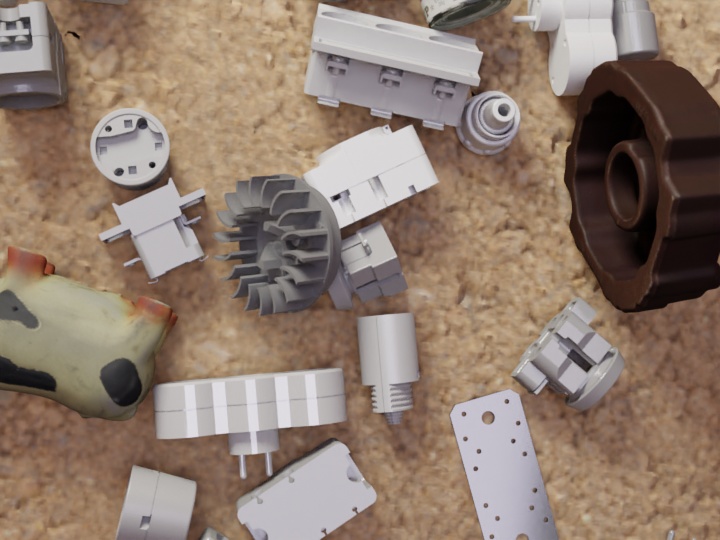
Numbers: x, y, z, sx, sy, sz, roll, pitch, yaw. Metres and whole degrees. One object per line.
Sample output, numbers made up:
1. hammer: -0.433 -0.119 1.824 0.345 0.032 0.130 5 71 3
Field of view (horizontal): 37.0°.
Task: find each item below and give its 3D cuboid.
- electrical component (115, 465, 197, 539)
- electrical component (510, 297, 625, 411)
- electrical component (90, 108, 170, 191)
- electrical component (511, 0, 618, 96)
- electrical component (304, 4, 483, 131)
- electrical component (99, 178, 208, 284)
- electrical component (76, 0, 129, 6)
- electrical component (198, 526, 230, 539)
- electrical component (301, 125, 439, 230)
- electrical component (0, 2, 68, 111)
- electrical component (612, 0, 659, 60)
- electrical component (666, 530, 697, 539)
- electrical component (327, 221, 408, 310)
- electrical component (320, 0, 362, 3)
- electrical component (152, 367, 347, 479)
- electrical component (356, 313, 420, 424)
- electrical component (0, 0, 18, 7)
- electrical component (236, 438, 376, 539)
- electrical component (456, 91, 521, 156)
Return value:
1. electrical component: -0.145 0.171 0.765 0.047 0.055 0.055 13 84 -10
2. electrical component: 0.161 0.069 0.812 0.057 0.058 0.078 41 82 -1
3. electrical component: -0.165 -0.085 0.782 0.055 0.047 0.055 1 86 -8
4. electrical component: 0.152 -0.203 0.831 0.074 0.052 0.138 -2 86 -8
5. electrical component: 0.022 -0.150 0.801 0.121 0.078 0.063 11 114 -7
6. electrical component: -0.145 -0.027 0.784 0.081 0.042 0.063 -25 94 -8
7. electrical component: -0.198 -0.250 0.783 0.061 0.062 0.096 4 86 -8
8. electrical component: -0.097 0.241 0.769 0.083 0.047 0.075 35 83 -4
9. electrical component: 0.004 -0.070 0.803 0.089 0.050 0.055 -25 91 -9
10. electrical component: -0.237 -0.146 0.755 0.050 0.089 0.055 -6 87 -8
11. electrical component: 0.211 -0.197 0.845 0.040 0.040 0.078 -6 86 -8
12. electrical component: 0.234 0.236 0.814 0.083 0.047 0.075 20 84 -6
13. electrical component: 0.000 0.000 0.796 0.055 0.066 0.048 -24 54 -1
14. electrical component: -0.008 -0.238 0.810 0.078 0.058 0.057 -6 90 -8
15. electrical component: -0.078 0.113 0.778 0.138 0.052 0.073 -4 87 -8
16. electrical component: 0.022 0.074 0.799 0.043 0.043 0.081 -5 87 -8
17. electrical component: -0.264 -0.229 0.774 0.058 0.057 0.078 40 82 -3
18. electrical component: -0.040 0.166 0.778 0.089 0.056 0.050 -33 91 -9
19. electrical component: 0.101 -0.114 0.813 0.048 0.062 0.048 0 86 -8
